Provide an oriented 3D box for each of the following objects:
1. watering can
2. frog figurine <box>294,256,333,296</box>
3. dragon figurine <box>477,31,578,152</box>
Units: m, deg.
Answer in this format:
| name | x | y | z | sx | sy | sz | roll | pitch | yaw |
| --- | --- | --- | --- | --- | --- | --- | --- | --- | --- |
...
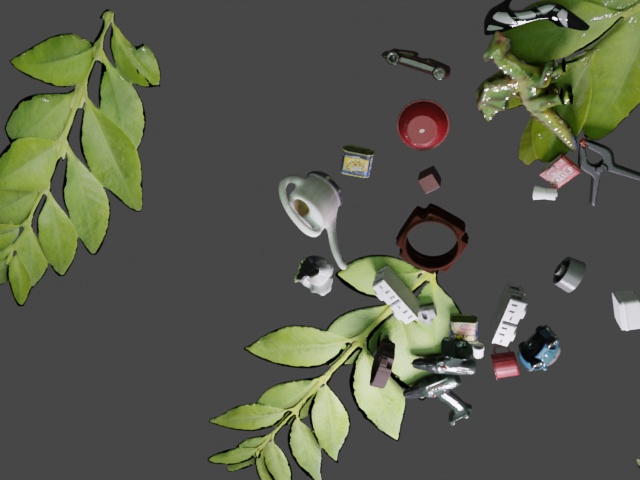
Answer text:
| name | x | y | z | sx | sy | sz | roll | pitch | yaw |
| --- | --- | --- | --- | --- | --- | --- | --- | --- | --- |
| watering can | 0.005 | -0.084 | 1.674 | 0.103 | 0.229 | 0.345 | -27 | 109 | 44 |
| frog figurine | -0.005 | 0.129 | 1.863 | 0.136 | 0.125 | 0.157 | -37 | 139 | 19 |
| dragon figurine | 0.571 | -0.397 | 1.456 | 0.242 | 0.125 | 0.403 | -3 | 129 | 36 |
